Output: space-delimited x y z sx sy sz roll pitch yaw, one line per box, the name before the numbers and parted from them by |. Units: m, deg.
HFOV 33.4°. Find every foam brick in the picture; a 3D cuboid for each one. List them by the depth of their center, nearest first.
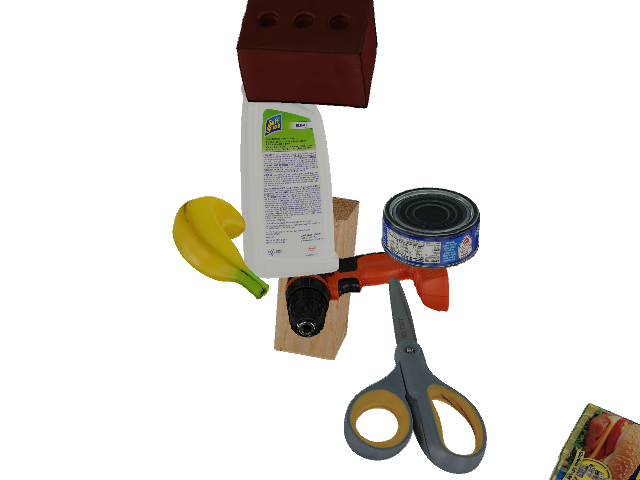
foam brick | -0.007 -0.118 0.653 0.078 0.053 0.051 4 -30 11

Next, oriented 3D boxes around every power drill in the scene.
power drill | 0.052 0.051 1.238 0.187 0.057 0.184 -2 28 1

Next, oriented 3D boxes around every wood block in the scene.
wood block | -0.006 0.048 1.480 0.090 0.206 0.090 9 22 10

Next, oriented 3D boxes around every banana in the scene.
banana | -0.082 -0.003 0.813 0.069 0.037 0.198 44 6 -17

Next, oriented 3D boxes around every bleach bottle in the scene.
bleach bottle | -0.031 -0.091 1.097 0.102 0.251 0.068 -5 16 -20

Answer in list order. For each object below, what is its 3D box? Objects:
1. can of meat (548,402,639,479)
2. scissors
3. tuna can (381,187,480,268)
can of meat | 0.219 0.176 0.785 0.084 0.057 0.101 22 39 23
scissors | 0.044 0.084 0.711 0.096 0.016 0.202 -5 33 -18
tuna can | 0.096 -0.012 0.932 0.086 0.034 0.086 -1 32 0
